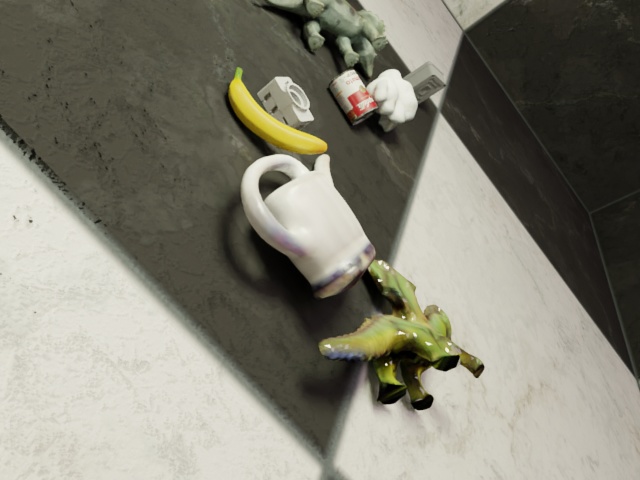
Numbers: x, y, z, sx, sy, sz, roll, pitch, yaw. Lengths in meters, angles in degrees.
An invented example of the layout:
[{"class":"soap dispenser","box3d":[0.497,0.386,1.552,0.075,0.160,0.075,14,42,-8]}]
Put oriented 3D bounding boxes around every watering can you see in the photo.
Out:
[{"class":"watering can","box3d":[0.002,-0.039,0.782,0.224,0.103,0.351,55,25,0]}]

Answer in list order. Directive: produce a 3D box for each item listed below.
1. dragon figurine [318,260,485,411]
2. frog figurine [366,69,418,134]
[{"class":"dragon figurine","box3d":[0.115,0.125,0.822,0.406,0.121,0.248,29,25,-40]},{"class":"frog figurine","box3d":[0.166,-0.335,1.191,0.157,0.122,0.139,68,23,-73]}]
